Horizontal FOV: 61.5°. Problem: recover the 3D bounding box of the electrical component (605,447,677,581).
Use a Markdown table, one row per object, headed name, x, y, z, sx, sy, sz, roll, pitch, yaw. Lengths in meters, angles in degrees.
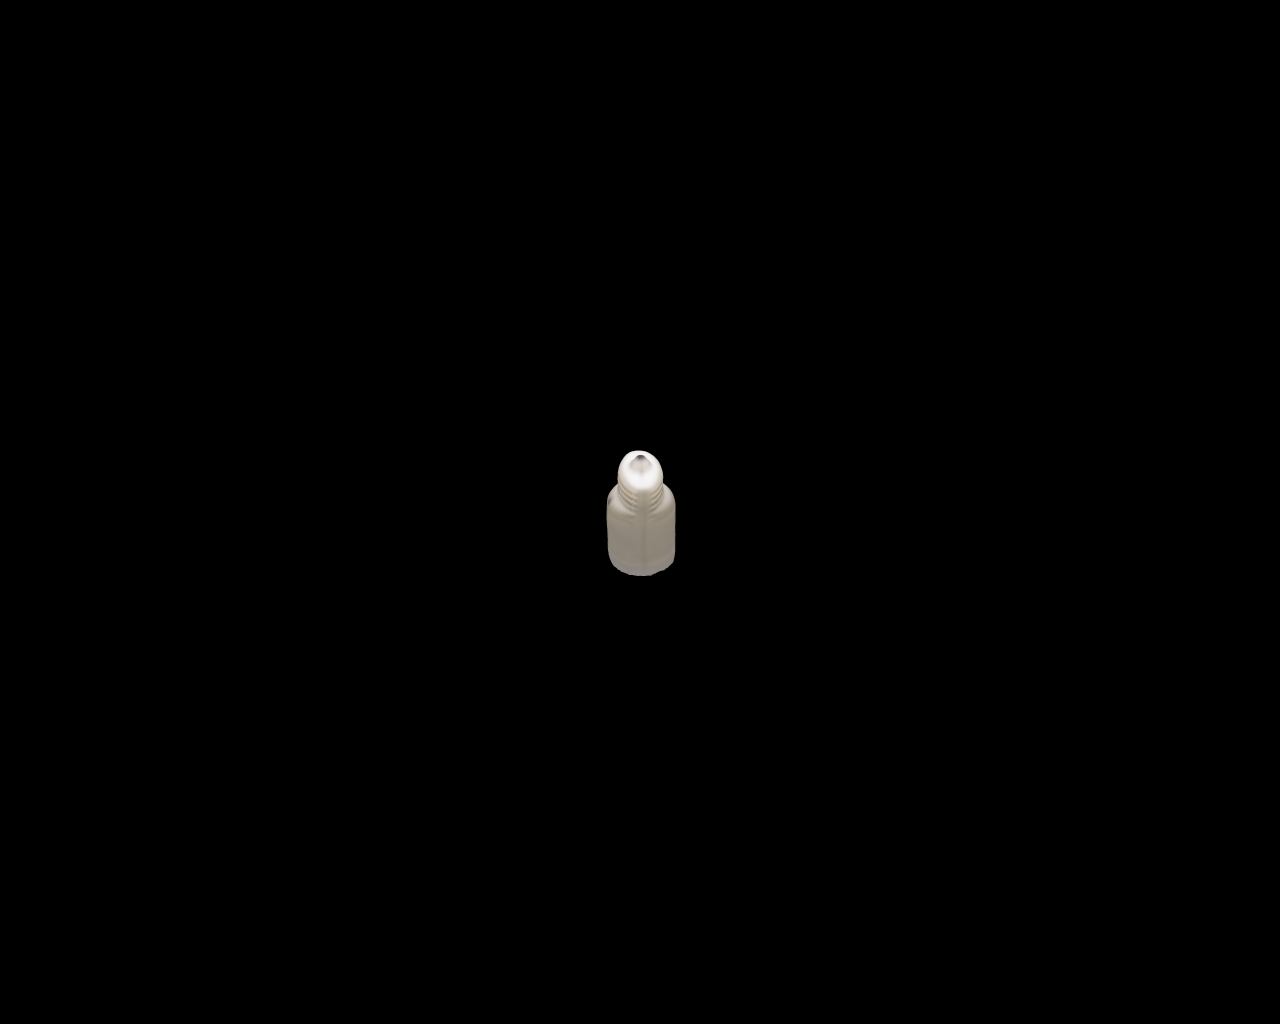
| name | x | y | z | sx | sy | sz | roll | pitch | yaw |
| --- | --- | --- | --- | --- | --- | --- | --- | --- | --- |
| electrical component | 0.001 | -0.003 | 0.650 | 0.043 | 0.080 | 0.043 | 0 | 39 | 0 |
